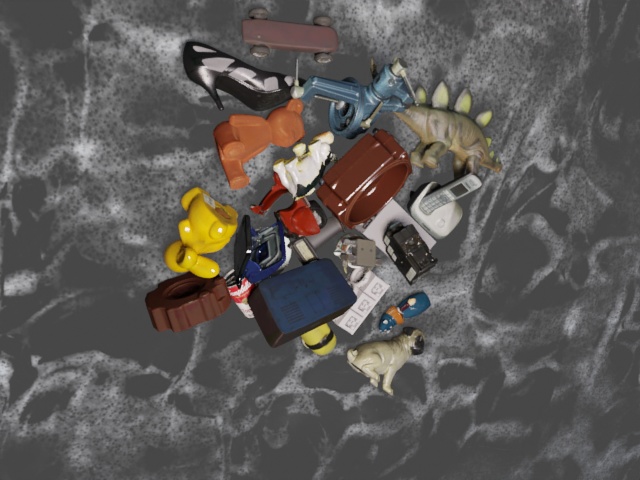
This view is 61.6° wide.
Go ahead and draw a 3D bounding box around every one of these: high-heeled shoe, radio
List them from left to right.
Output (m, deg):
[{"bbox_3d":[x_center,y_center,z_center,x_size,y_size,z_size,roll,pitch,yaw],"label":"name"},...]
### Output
[{"bbox_3d":[-0.145,-0.333,1.059,0.249,0.086,0.145,-22,86,-36],"label":"high-heeled shoe"},{"bbox_3d":[-0.039,0.131,1.188,0.229,0.131,0.073,-18,158,-42],"label":"radio"}]

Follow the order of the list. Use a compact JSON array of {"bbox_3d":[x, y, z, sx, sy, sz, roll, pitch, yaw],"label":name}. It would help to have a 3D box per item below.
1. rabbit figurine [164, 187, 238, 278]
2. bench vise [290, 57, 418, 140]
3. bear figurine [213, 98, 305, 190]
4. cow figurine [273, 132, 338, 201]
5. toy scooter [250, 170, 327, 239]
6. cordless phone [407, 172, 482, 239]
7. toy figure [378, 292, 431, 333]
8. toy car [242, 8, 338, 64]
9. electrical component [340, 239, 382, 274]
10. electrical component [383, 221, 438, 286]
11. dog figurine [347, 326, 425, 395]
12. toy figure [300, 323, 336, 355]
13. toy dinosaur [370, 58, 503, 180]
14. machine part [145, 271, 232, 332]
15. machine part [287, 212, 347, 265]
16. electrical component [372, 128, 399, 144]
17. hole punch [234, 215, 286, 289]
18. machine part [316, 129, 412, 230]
[{"bbox_3d":[-0.248,0.008,1.093,0.173,0.162,0.121,-41,135,15],"label":"rabbit figurine"},{"bbox_3d":[0.062,-0.289,1.078,0.240,0.224,0.129,5,72,-29],"label":"bench vise"},{"bbox_3d":[-0.109,-0.199,1.080,0.196,0.132,0.120,-14,141,-15],"label":"bear figurine"},{"bbox_3d":[-0.015,-0.156,1.115,0.167,0.068,0.098,-44,119,-36],"label":"cow figurine"},{"bbox_3d":[-0.073,-0.069,1.172,0.135,0.075,0.183,-34,116,-10],"label":"toy scooter"},{"bbox_3d":[0.316,-0.091,1.279,0.184,0.089,0.146,-26,129,36],"label":"cordless phone"},{"bbox_3d":[0.217,0.191,1.415,0.154,0.058,0.064,-27,112,-7],"label":"toy figure"},{"bbox_3d":[-0.058,-0.401,1.063,0.202,0.053,0.089,-4,95,-22],"label":"toy car"},{"bbox_3d":[0.093,0.038,1.245,0.102,0.045,0.078,2,78,-28],"label":"electrical component"},{"bbox_3d":[0.201,0.025,1.226,0.058,0.115,0.134,-30,76,-14],"label":"electrical component"},{"bbox_3d":[0.176,0.283,1.420,0.190,0.121,0.172,-53,125,-14],"label":"dog figurine"},{"bbox_3d":[-0.024,0.201,1.288,0.082,0.089,0.180,-28,121,-6],"label":"toy figure"},{"bbox_3d":[0.282,-0.259,1.251,0.471,0.105,0.198,18,92,-32],"label":"toy dinosaur"},{"bbox_3d":[-0.271,0.119,1.100,0.179,0.179,0.056,-21,113,-16],"label":"machine part"},{"bbox_3d":[-0.003,-0.004,1.251,0.139,0.039,0.084,-39,113,-4],"label":"machine part"},{"bbox_3d":[0.149,-0.216,1.247,0.094,0.021,0.063,29,96,-31],"label":"electrical component"},{"bbox_3d":[-0.130,0.022,1.126,0.092,0.142,0.115,7,140,-24],"label":"hole punch"},{"bbox_3d":[0.101,-0.124,1.160,0.201,0.087,0.201,-43,159,3],"label":"machine part"}]
